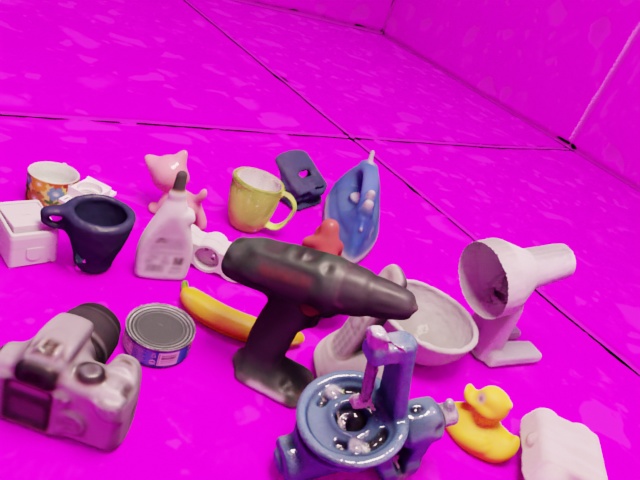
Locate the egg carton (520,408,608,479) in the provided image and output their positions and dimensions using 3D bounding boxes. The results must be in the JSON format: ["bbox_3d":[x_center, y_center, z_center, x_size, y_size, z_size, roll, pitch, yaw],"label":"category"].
[{"bbox_3d":[0.312,0.291,0.749,0.107,0.069,0.150,24,29,3],"label":"egg carton"}]

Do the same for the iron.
[{"bbox_3d":[0.081,-0.071,1.115,0.119,0.141,0.258,18,30,-8],"label":"iron"}]

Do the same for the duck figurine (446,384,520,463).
[{"bbox_3d":[0.224,0.236,0.762,0.104,0.086,0.078,35,32,22],"label":"duck figurine"}]

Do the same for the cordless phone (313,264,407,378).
[{"bbox_3d":[0.066,0.133,0.723,0.094,0.185,0.147,9,32,-22],"label":"cordless phone"}]

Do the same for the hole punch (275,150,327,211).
[{"bbox_3d":[-0.040,-0.125,1.172,0.101,0.091,0.109,35,32,22],"label":"hole punch"}]

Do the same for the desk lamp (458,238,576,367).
[{"bbox_3d":[0.304,0.094,0.921,0.204,0.213,0.117,3,35,-31],"label":"desk lamp"}]

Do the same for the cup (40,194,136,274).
[{"bbox_3d":[-0.317,-0.003,0.777,0.118,0.095,0.091,5,33,-28],"label":"cup"}]

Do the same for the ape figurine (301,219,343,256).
[{"bbox_3d":[0.009,0.004,0.992,0.078,0.092,0.076,15,30,-13],"label":"ape figurine"}]

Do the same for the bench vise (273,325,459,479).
[{"bbox_3d":[0.067,0.170,0.626,0.208,0.220,0.121,-7,41,-42],"label":"bench vise"}]

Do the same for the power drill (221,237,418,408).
[{"bbox_3d":[-0.022,0.098,0.695,0.229,0.208,0.076,26,29,6],"label":"power drill"}]

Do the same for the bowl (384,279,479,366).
[{"bbox_3d":[0.154,0.139,0.886,0.167,0.075,0.167,17,30,-10],"label":"bowl"}]

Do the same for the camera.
[{"bbox_3d":[-0.249,0.125,0.605,0.143,0.101,0.137,21,29,-3],"label":"camera"}]

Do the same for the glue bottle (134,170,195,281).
[{"bbox_3d":[-0.208,-0.020,0.800,0.078,0.173,0.037,7,32,-25],"label":"glue bottle"}]

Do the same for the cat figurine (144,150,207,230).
[{"bbox_3d":[-0.236,-0.089,0.951,0.127,0.118,0.067,35,31,21],"label":"cat figurine"}]
